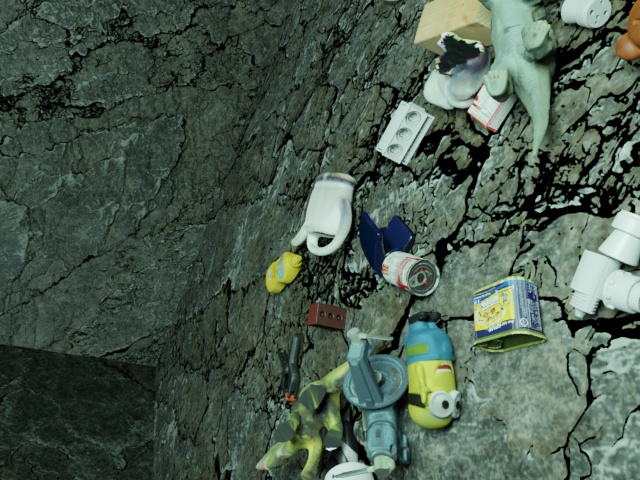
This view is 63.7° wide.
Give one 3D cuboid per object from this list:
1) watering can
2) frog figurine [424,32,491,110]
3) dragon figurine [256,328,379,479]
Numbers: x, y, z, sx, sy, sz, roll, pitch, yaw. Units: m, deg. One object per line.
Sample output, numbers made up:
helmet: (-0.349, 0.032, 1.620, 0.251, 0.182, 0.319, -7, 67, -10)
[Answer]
watering can: (0.004, -0.070, 1.390, 0.347, 0.103, 0.226, 2, 75, 67)
frog figurine: (0.266, -0.307, 1.002, 0.156, 0.122, 0.140, 73, -173, -60)
dragon figurine: (-0.002, 0.338, 1.088, 0.410, 0.122, 0.243, -53, 2, 0)
